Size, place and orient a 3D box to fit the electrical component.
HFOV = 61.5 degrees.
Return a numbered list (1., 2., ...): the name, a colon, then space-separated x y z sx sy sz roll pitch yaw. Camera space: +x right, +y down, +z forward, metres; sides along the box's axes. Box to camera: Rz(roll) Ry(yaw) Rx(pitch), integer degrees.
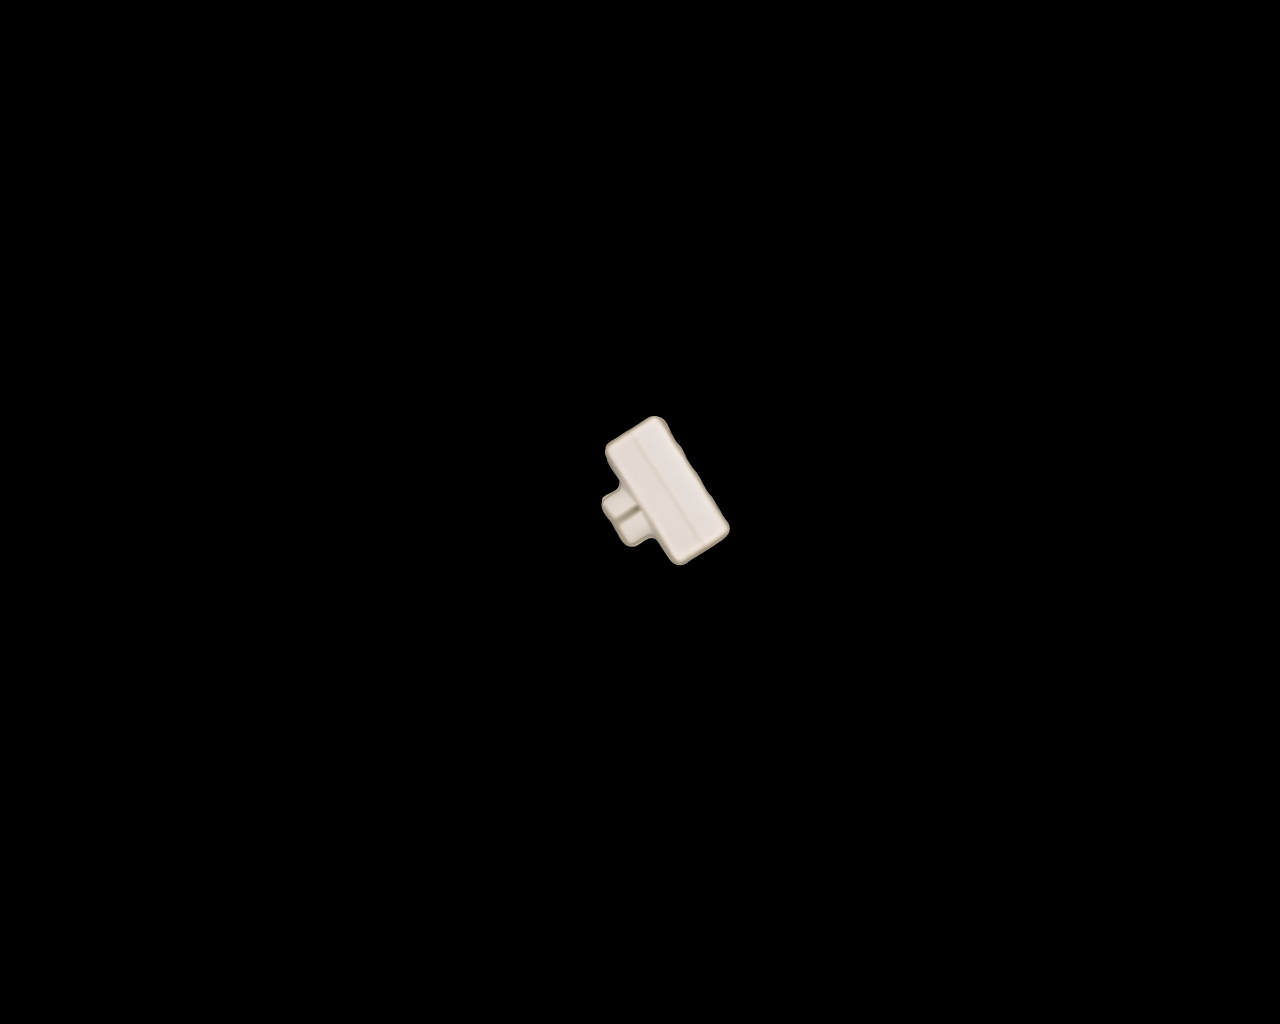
1. electrical component: 0.001 -0.003 0.650 0.076 0.083 0.047 -32 -4 -2
